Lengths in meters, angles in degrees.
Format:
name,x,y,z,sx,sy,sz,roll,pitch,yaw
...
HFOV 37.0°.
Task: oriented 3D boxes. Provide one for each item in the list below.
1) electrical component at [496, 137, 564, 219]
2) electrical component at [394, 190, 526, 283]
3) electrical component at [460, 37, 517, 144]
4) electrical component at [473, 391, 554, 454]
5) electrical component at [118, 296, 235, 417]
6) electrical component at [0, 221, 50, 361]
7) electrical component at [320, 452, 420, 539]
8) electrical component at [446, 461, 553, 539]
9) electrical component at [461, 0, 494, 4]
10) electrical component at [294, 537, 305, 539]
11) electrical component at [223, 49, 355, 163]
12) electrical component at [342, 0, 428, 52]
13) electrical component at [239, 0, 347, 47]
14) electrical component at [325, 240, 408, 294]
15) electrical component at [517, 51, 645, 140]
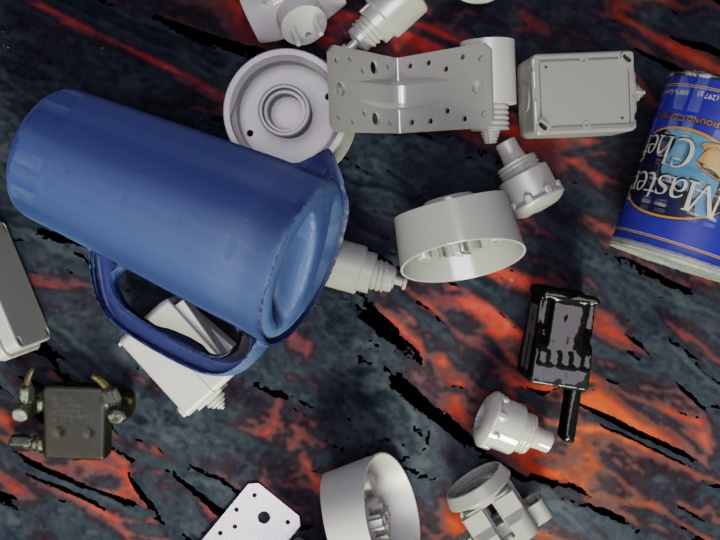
name,x,y,z,sx,sy,sz,roll,pitch,yaw
electrical component,0.130,-0.075,0.861,0.048,0.048,0.062,-27,85,3
electrical component,0.076,-0.025,0.840,0.099,0.099,0.064,-13,86,2
electrical component,0.103,-0.141,0.858,0.043,0.043,0.081,-2,93,2
electrical component,0.126,0.129,0.870,0.062,0.048,0.048,22,93,-6
electrical component,-0.135,0.070,0.866,0.061,0.061,0.096,-42,91,3
electrical component,-0.304,0.020,0.862,0.057,0.078,0.113,-22,92,6
electrical component,0.008,0.198,0.852,0.064,0.099,0.099,-16,92,9
electrical component,0.106,0.192,0.867,0.078,0.058,0.057,-33,94,3
electrical component,0.058,-0.270,0.848,0.138,0.052,0.073,24,51,-8
electrical component,-0.028,0.271,0.876,0.096,0.061,0.061,32,94,-8
electrical component,-0.057,-0.124,0.855,0.108,0.060,0.108,0,93,2
electrical component,0.018,-0.201,0.859,0.078,0.040,0.040,-42,91,3
electrical component,-0.049,-0.204,0.848,0.077,0.043,0.079,-24,50,3
electrical component,0.000,0.000,0.869,0.078,0.040,0.040,16,93,1
electrical component,0.175,-0.137,0.850,0.096,0.061,0.061,-3,93,-5
